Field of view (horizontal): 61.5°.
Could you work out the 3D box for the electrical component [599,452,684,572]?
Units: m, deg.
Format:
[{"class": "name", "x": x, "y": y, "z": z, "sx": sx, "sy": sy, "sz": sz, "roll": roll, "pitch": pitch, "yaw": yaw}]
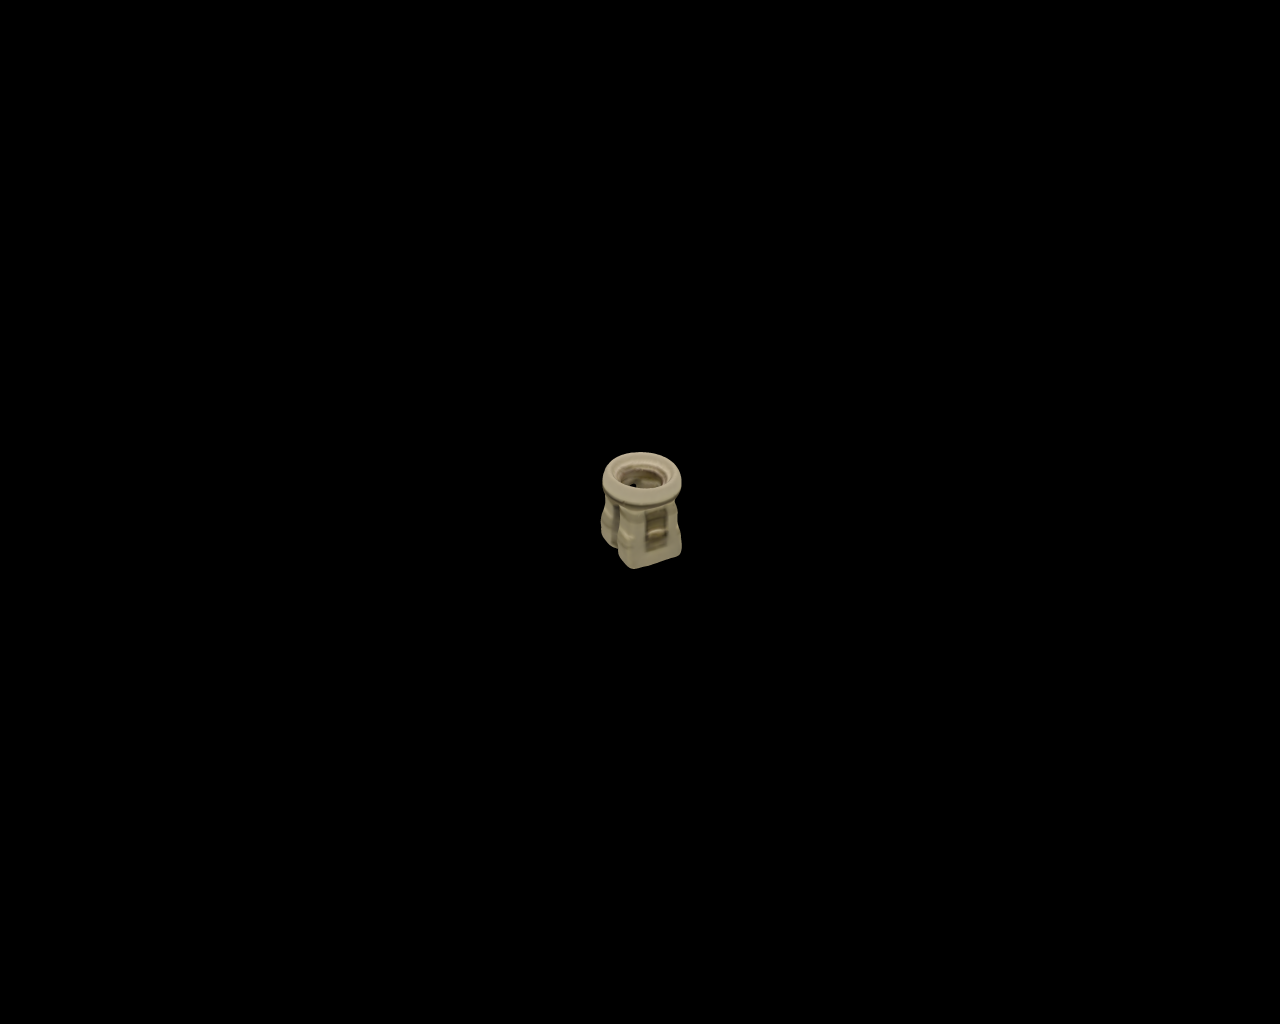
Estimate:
[{"class": "electrical component", "x": 0.001, "y": -0.003, "z": 0.650, "sx": 0.048, "sy": 0.055, "sz": 0.066, "roll": -16, "pitch": 37, "yaw": -22}]
